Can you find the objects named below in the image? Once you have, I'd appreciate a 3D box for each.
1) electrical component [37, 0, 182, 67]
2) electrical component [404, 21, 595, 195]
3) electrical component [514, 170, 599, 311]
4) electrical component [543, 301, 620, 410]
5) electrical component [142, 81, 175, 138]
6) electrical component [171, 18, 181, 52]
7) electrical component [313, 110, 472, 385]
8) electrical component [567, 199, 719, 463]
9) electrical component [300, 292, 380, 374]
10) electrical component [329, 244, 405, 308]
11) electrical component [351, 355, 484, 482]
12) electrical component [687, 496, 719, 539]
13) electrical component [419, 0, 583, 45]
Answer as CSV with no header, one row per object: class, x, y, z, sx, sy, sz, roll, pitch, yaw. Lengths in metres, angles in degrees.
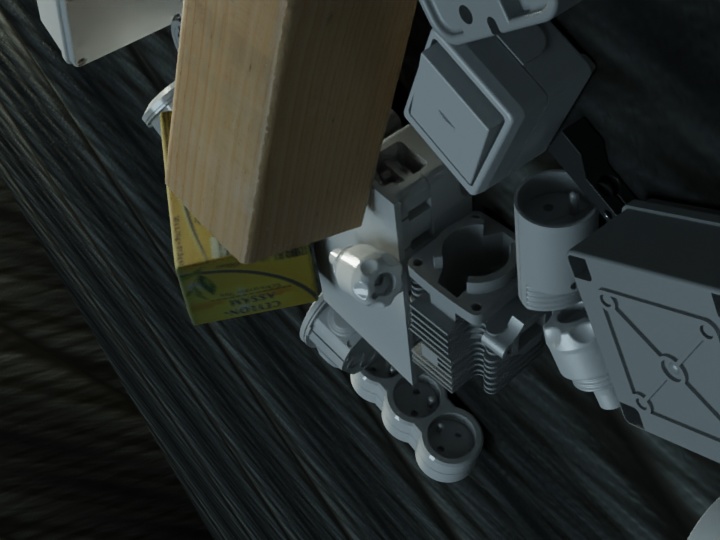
electrical component,-0.197,-0.227,0.846,0.056,0.109,0.108,55,160,13
electrical component,0.062,-0.083,0.537,0.061,0.061,0.096,52,160,13
electrical component,0.105,-0.009,0.576,0.043,0.043,0.081,41,155,37
electrical component,0.132,0.049,0.604,0.043,0.043,0.062,14,134,62
electrical component,-0.137,-0.133,0.895,0.051,0.080,0.080,53,161,-5
electrical component,-0.108,-0.173,0.812,0.055,0.047,0.055,47,158,25
electrical component,0.019,-0.023,0.729,0.105,0.060,0.186,43,156,33
electrical component,0.161,0.031,0.490,0.109,0.056,0.108,21,140,58
electrical component,-0.005,0.041,0.857,0.051,0.080,0.080,43,157,21
electrical component,0.000,0.000,0.666,0.061,0.035,0.035,30,147,55
electrical component,0.044,0.120,0.903,0.138,0.052,0.073,48,158,22
electrical component,0.204,0.142,0.503,0.064,0.099,0.099,19,138,51
electrical component,0.068,-0.135,0.447,0.053,0.059,0.095,62,159,-15
